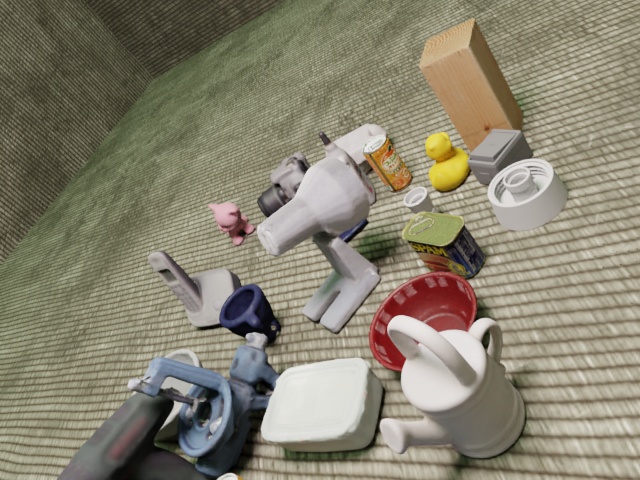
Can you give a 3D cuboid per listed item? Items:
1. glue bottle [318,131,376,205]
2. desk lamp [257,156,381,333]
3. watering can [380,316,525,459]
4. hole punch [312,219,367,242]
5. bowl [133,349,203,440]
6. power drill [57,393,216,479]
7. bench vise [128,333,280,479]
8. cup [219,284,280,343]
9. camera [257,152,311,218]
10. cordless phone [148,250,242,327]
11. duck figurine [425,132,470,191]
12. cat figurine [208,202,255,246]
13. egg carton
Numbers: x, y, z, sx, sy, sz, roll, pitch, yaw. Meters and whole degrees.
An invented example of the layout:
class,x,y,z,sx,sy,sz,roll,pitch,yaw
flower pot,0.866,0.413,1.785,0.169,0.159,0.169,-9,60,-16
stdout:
class,x,y,z,sx,sy,sz,roll,pitch,yaw
glue bottle,0.048,-0.143,1.105,0.037,0.174,0.078,-32,33,15
desk lamp,0.009,0.003,0.927,0.203,0.214,0.117,-51,33,-15
watering can,0.136,0.154,0.619,0.100,0.195,0.173,-8,44,42
hole punch,0.016,-0.046,1.099,0.109,0.091,0.100,-42,31,-2
bowl,-0.254,0.280,1.000,0.167,0.075,0.167,-28,34,21
power drill,-0.253,0.336,0.800,0.075,0.209,0.230,-8,44,42
bench vise,-0.168,0.215,0.847,0.121,0.220,0.207,-14,41,37
cup,-0.108,0.142,0.995,0.092,0.095,0.117,-46,32,-8
camera,-0.078,-0.119,1.282,0.136,0.101,0.143,-33,32,13
cordless phone,-0.243,0.084,1.126,0.147,0.185,0.094,-18,38,33
duck figurine,0.216,-0.145,1.011,0.077,0.086,0.104,-14,41,37
cat figurine,-0.214,-0.053,1.331,0.067,0.118,0.127,-44,31,-5
egg carton,0.079,-0.184,1.223,0.150,0.070,0.107,-26,34,23
